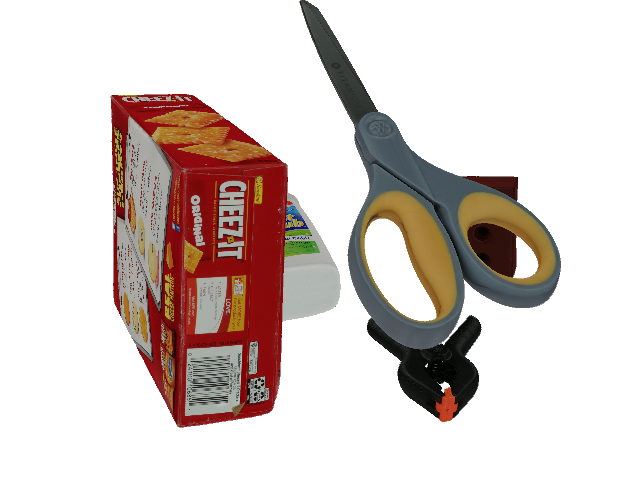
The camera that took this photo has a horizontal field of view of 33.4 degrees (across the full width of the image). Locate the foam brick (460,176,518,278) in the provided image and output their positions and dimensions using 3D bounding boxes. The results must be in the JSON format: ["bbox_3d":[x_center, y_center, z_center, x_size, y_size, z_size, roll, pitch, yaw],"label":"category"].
[{"bbox_3d":[0.135,-0.011,0.879,0.053,0.078,0.051,1,15,13],"label":"foam brick"}]

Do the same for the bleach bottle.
[{"bbox_3d":[-0.056,-0.001,1.232,0.102,0.068,0.251,-8,29,-13],"label":"bleach bottle"}]

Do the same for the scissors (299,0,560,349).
[{"bbox_3d":[0.045,-0.039,0.469,0.096,0.202,0.016,2,-40,-10],"label":"scissors"}]

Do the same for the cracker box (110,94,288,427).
[{"bbox_3d":[-0.088,0.001,0.714,0.072,0.164,0.214,-4,19,-20],"label":"cracker box"}]

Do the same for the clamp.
[{"bbox_3d":[0.123,0.120,1.072,0.120,0.039,0.171,-9,30,-9],"label":"clamp"}]
